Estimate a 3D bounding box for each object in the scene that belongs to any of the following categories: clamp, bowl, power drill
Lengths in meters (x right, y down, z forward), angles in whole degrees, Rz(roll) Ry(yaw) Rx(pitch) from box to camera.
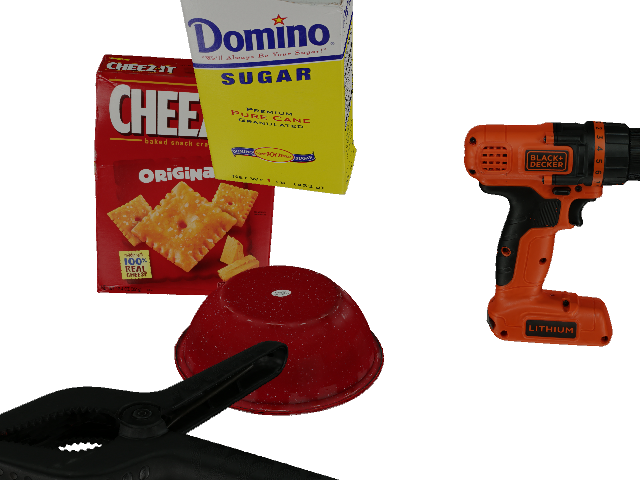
[{"bbox_3d":[-0.095,0.106,0.596,0.210,0.036,0.164,-1,24,-9],"label":"clamp"},{"bbox_3d":[-0.030,0.064,0.811,0.162,0.055,0.162,2,27,-1],"label":"bowl"},{"bbox_3d":[0.211,-0.008,0.888,0.184,0.188,0.057,3,18,11],"label":"power drill"}]

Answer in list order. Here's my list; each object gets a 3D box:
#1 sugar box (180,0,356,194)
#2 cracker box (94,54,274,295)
[{"bbox_3d":[-0.027,-0.098,0.648,0.093,0.048,0.176,7,-30,7],"label":"sugar box"},{"bbox_3d":[-0.123,-0.055,0.985,0.164,0.214,0.072,3,23,-5],"label":"cracker box"}]
